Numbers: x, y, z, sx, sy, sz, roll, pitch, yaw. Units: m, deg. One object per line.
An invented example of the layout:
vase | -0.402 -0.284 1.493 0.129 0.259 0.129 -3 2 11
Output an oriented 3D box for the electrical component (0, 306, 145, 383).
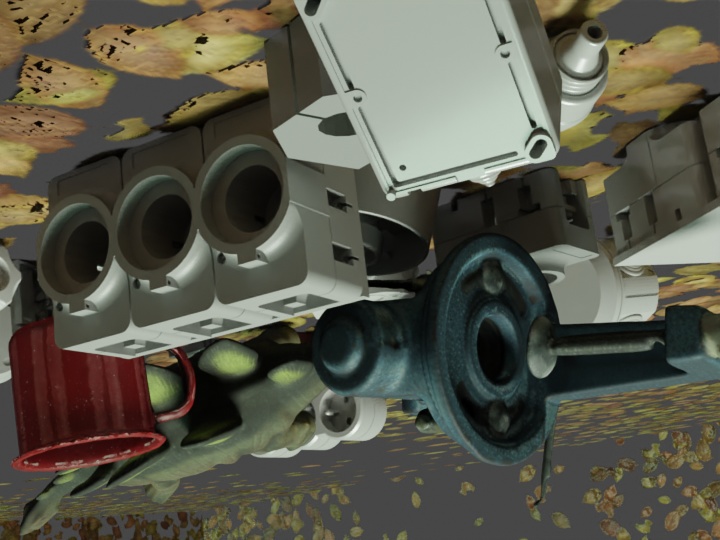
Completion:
electrical component | -0.217 0.046 0.764 0.138 0.052 0.074 -2 164 -22

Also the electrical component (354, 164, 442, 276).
electrical component | -0.005 -0.037 0.579 0.099 0.064 0.099 5 158 2

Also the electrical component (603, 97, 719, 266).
electrical component | 0.220 -0.059 0.558 0.105 0.060 0.186 -2 164 -19

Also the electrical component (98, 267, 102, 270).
electrical component | -0.143 0.000 0.637 0.077 0.047 0.065 -5 164 -11

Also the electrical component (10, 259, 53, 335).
electrical component | -0.187 0.018 0.697 0.064 0.042 0.081 -15 164 16

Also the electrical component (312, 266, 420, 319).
electrical component | 0.000 0.000 0.694 0.080 0.051 0.080 -6 165 -2

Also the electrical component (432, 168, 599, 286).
electrical component | 0.094 -0.019 0.660 0.089 0.055 0.050 -18 161 36

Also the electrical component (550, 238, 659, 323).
electrical component | 0.169 0.014 0.772 0.051 0.080 0.080 -4 165 -33

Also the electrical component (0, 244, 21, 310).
electrical component | -0.234 0.009 0.635 0.062 0.043 0.043 -16 162 36

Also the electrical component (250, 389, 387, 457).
electrical component | -0.034 0.136 0.974 0.138 0.052 0.074 -18 162 31

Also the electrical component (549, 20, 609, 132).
electrical component | 0.089 -0.085 0.455 0.035 0.035 0.061 -4 162 -10

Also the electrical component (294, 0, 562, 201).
electrical component | 0.029 -0.072 0.359 0.062 0.061 0.096 -13 124 21

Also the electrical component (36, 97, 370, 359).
electrical component | -0.080 -0.017 0.521 0.150 0.089 0.062 -15 163 28
